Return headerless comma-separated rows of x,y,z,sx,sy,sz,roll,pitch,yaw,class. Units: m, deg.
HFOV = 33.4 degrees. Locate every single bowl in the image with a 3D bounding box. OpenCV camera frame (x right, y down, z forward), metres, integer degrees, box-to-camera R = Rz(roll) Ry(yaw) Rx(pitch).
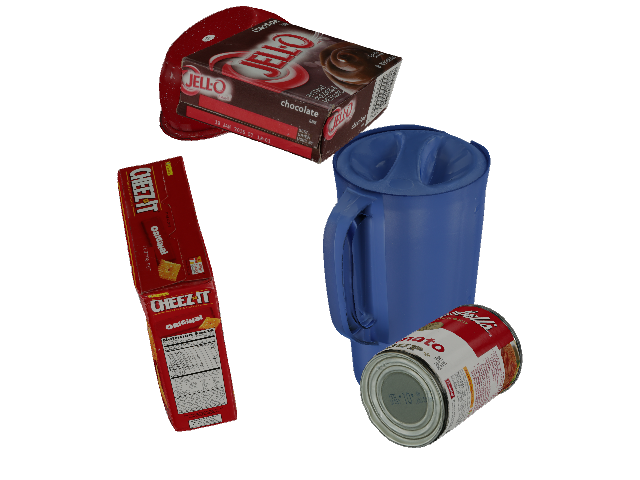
-0.086,-0.160,0.953,0.162,0.055,0.162,-20,35,15,bowl

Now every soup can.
0.081,0.089,0.714,0.069,0.068,0.102,0,14,39,soup can

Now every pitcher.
0.074,0.032,0.954,0.149,0.243,0.145,-5,31,-3,pitcher

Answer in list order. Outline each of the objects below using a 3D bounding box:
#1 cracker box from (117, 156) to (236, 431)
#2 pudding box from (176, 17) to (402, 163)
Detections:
-0.137,0.055,1.019,0.072,0.164,0.214,-13,-43,-8,cracker box
-0.016,-0.088,0.607,0.090,0.039,0.113,21,27,16,pudding box
